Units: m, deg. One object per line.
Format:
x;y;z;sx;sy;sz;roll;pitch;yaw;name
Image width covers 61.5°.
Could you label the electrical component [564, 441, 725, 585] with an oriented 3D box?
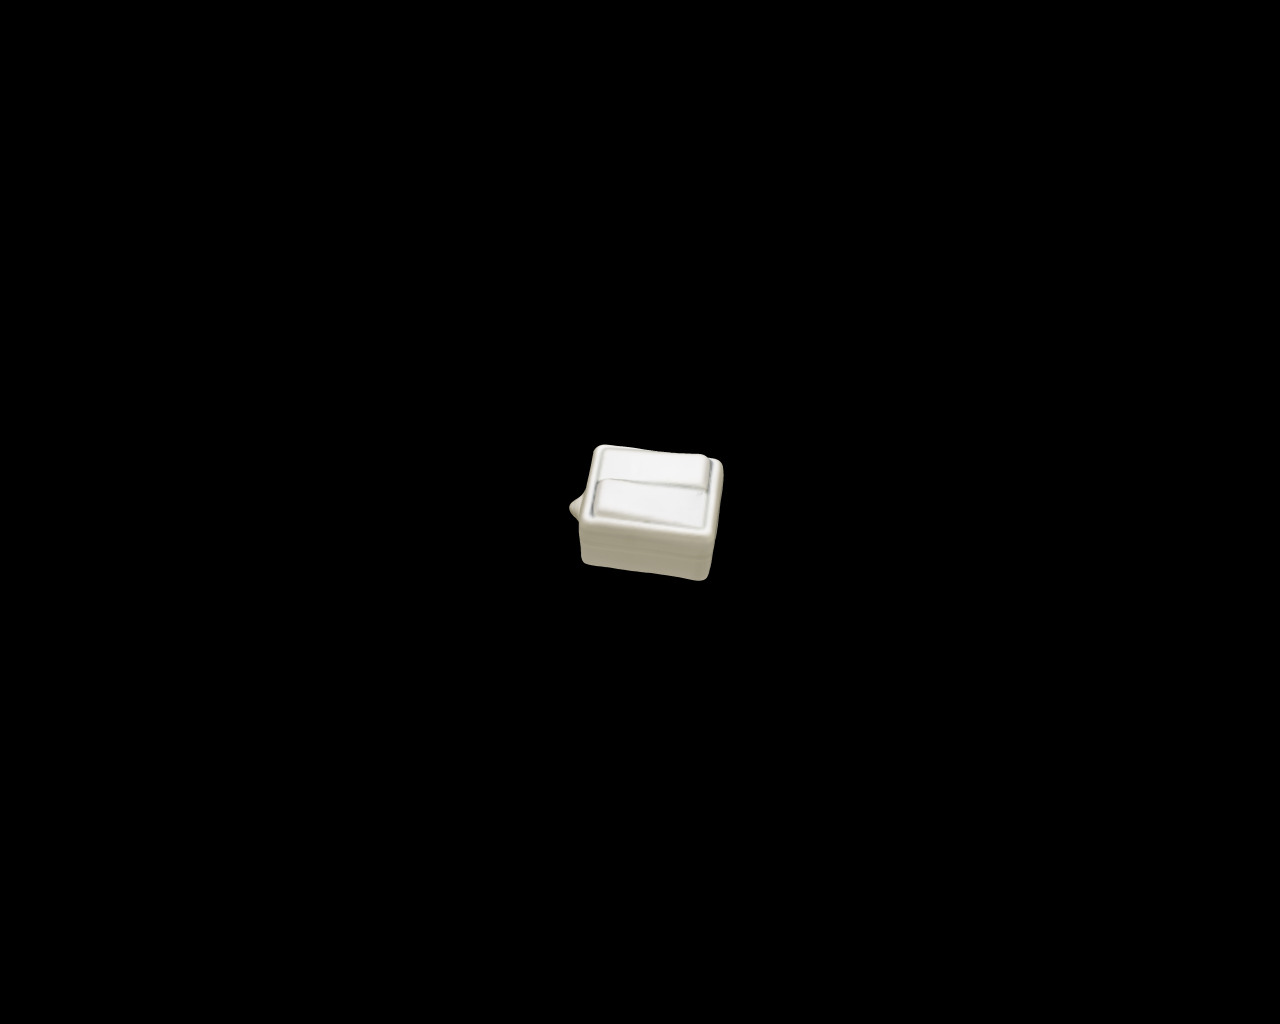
0.001;-0.003;0.650;0.096;0.062;0.061;8;-33;5;electrical component
